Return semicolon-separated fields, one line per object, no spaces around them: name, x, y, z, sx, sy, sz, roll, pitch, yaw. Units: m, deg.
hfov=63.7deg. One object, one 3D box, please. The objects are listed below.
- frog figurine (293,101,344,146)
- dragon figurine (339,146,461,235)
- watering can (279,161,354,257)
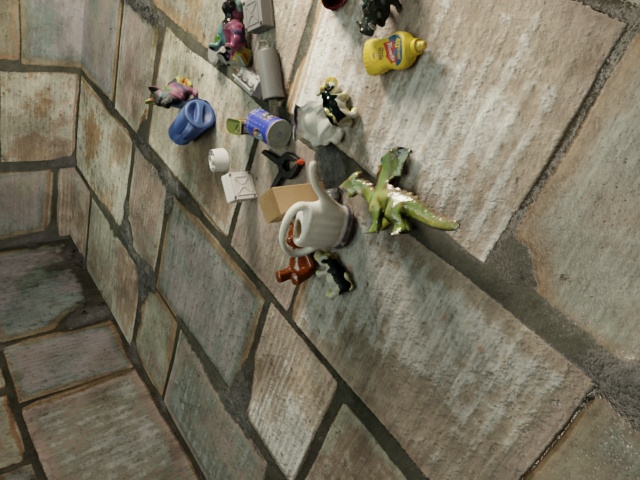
frog figurine;0.002;-0.359;1.606;0.159;0.123;0.136;11;101;10
dragon figurine;0.208;-0.135;1.399;0.409;0.122;0.243;-2;88;48
watering can;0.005;-0.078;1.549;0.340;0.224;0.106;-67;33;33
